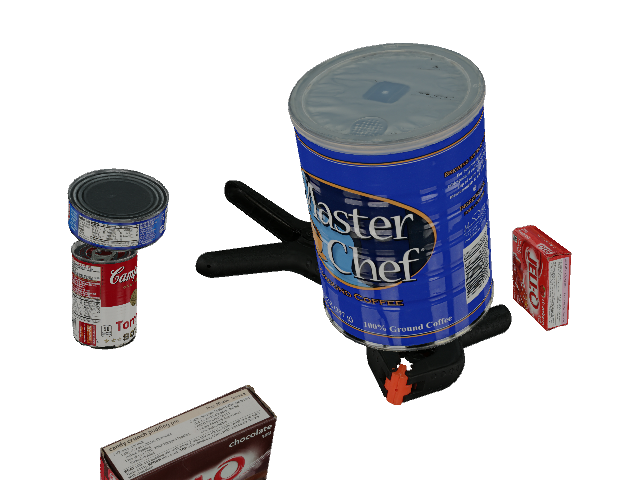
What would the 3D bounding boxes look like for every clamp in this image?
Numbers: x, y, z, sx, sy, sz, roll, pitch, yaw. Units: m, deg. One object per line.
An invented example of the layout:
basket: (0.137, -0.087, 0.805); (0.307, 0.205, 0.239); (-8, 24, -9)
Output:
clamp: (0.077, 0.077, 0.884); (0.120, 0.039, 0.171); (14, 24, 25)
clamp: (-0.020, 0.012, 1.076); (0.210, 0.036, 0.164); (18, 33, 4)

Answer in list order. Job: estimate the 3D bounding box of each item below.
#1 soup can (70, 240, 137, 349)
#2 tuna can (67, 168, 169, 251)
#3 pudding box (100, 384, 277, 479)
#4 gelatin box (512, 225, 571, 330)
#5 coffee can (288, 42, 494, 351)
soup can: (-0.226, 0.054, 1.116); (0.068, 0.102, 0.068); (4, 22, -2)
tuna can: (-0.175, -0.026, 0.921); (0.086, 0.034, 0.086); (7, 32, -4)
pudding box: (-0.087, 0.152, 0.693); (0.113, 0.090, 0.039); (-22, 50, -32)
gelatin box: (0.231, 0.038, 1.122); (0.030, 0.089, 0.073); (-14, 29, -15)
coffee can: (0.043, -0.024, 0.594); (0.103, 0.140, 0.103); (-6, 37, 5)
